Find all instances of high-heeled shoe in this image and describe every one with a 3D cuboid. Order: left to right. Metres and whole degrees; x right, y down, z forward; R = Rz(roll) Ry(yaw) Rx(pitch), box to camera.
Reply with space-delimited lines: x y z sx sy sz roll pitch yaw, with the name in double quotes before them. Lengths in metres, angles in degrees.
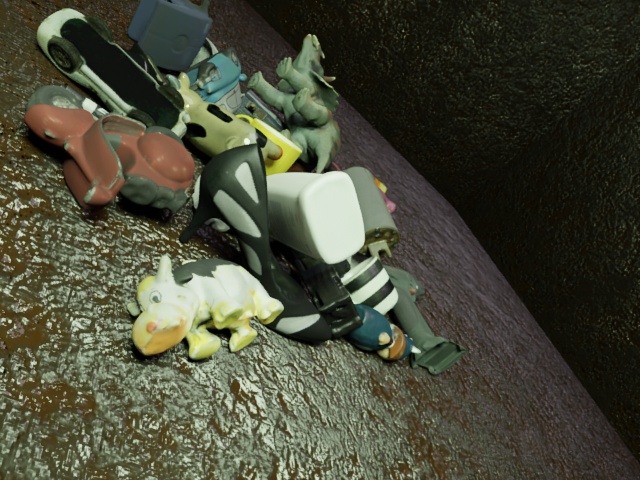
"high-heeled shoe" -0.041 0.009 0.602 0.248 0.145 0.086 39 20 -22

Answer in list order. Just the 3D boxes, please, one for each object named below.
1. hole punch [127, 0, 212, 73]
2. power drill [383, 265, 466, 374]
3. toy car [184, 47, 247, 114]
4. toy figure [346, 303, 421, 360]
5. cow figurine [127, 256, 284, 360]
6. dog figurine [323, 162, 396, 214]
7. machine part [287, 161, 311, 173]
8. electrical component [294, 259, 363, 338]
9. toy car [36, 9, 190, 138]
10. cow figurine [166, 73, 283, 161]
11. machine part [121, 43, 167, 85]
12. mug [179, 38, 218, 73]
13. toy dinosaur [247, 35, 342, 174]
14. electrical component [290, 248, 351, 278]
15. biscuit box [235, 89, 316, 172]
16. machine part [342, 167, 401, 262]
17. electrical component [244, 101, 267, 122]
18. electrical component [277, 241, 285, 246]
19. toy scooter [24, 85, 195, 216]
"hole punch" -0.250 -0.346 0.901 0.115 0.142 0.092 18 30 -34
"power drill" 0.169 0.130 0.955 0.232 0.086 0.207 26 32 -47
"toy car" -0.180 -0.253 0.911 0.102 0.109 0.162 59 20 -26
"toy figure" 0.088 0.139 0.780 0.154 0.058 0.064 39 25 -41
"cow figurine" -0.111 0.050 0.475 0.098 0.068 0.167 48 13 20
"dog figurine" 0.051 -0.107 1.142 0.219 0.108 0.192 28 27 -41
"machine part" -0.037 -0.087 0.967 0.179 0.056 0.179 42 17 -16
"electrical component" 0.008 0.066 0.724 0.074 0.048 0.119 65 -2 -41
"toy car" -0.250 -0.197 0.666 0.201 0.056 0.073 44 54 -16
"cow figurine" -0.159 -0.159 0.764 0.195 0.085 0.127 35 2 19
"machine part" -0.283 -0.264 0.793 0.084 0.039 0.139 60 18 11
"mug" -0.216 -0.333 1.029 0.109 0.081 0.107 43 9 0
"toy dinosaur" -0.017 -0.222 1.017 0.192 0.131 0.405 23 42 -45
"electrical component" -0.002 -0.002 0.808 0.134 0.058 0.115 57 24 -28
"biscuit box" -0.092 -0.207 1.081 0.202 0.063 0.059 43 17 -17
"machine part" 0.081 -0.052 0.958 0.079 0.079 0.243 34 27 -38
"electrical component" -0.131 -0.189 0.906 0.045 0.102 0.078 43 -8 -24
"electrical component" -0.056 -0.016 0.823 0.094 0.021 0.063 22 31 -55
"toy scooter" -0.193 -0.070 0.528 0.183 0.075 0.135 22 30 -48
